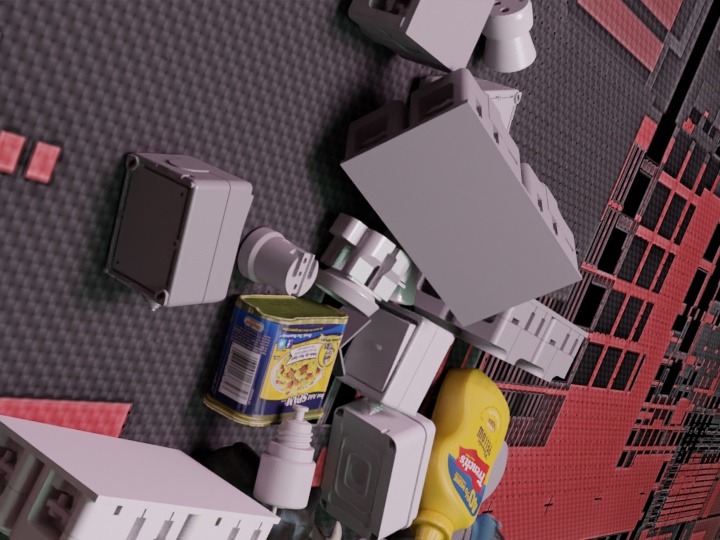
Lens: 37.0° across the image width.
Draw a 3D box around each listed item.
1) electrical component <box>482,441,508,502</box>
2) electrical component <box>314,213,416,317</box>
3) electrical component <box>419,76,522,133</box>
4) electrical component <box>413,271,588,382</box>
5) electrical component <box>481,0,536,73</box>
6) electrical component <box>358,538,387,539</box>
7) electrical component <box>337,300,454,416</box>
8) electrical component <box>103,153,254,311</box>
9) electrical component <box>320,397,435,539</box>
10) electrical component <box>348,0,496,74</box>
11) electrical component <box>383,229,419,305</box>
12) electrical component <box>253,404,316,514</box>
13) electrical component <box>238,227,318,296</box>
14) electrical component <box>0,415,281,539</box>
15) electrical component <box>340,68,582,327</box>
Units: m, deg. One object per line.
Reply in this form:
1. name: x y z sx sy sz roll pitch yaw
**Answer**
1. electrical component: 0.121 0.211 1.164 0.080 0.051 0.080 -33 135 -39
2. electrical component: 0.000 0.000 0.848 0.078 0.058 0.057 37 83 -37
3. electrical component: 0.087 -0.126 0.892 0.096 0.061 0.061 -17 125 -58
4. electrical component: 0.129 0.048 1.019 0.186 0.105 0.060 27 89 -57
5. electrical component: 0.123 -0.200 0.902 0.045 0.045 0.055 -45 141 -28
6. electrical component: 0.014 0.302 1.074 0.055 0.055 0.047 -13 125 -50
7. electrical component: 0.025 0.080 0.931 0.061 0.062 0.096 30 86 -50
8. electrical component: -0.113 -0.020 0.676 0.061 0.062 0.096 -5 115 -53
9. electrical component: 0.016 0.176 0.970 0.057 0.078 0.113 -15 123 -46
10. electrical component: 0.060 -0.230 0.778 0.089 0.062 0.150 21 93 -57
11. electrical component: 0.034 -0.004 0.907 0.045 0.045 0.055 9 104 -56
12. electrical component: -0.052 0.137 0.782 0.040 0.040 0.078 14 89 -56
13. electrical component: -0.059 -0.005 0.777 0.040 0.046 0.040 -33 136 -39
14. electrical component: -0.153 0.156 0.697 0.186 0.105 0.060 29 87 -57
15. electrical component: 0.081 -0.054 0.831 0.186 0.105 0.060 51 27 -32
